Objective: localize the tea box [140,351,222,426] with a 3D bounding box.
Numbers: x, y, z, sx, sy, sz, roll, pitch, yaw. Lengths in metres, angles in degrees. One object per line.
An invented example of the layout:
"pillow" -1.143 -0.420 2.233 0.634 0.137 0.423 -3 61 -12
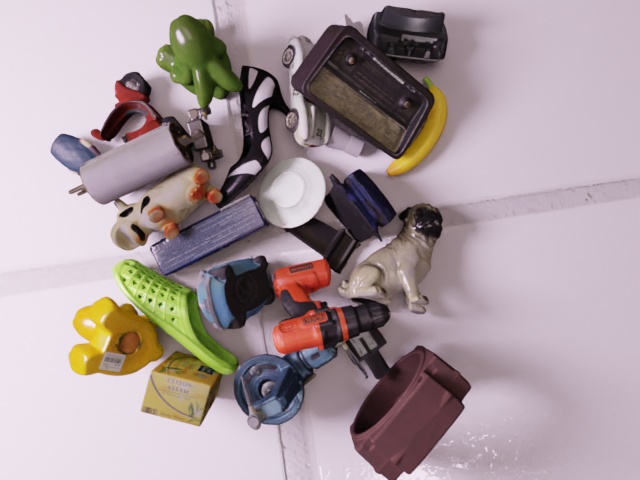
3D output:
"tea box" -0.220 0.239 0.885 0.098 0.169 0.068 15 87 -4

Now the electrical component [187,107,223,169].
"electrical component" -0.201 -0.181 0.947 0.045 0.078 0.102 -15 87 4

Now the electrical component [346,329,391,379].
"electrical component" 0.081 0.188 0.964 0.075 0.048 0.119 -37 90 -4

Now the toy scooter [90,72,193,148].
"toy scooter" -0.321 -0.193 0.945 0.135 0.075 0.184 -40 87 -4

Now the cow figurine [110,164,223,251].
"cow figurine" -0.275 -0.058 0.918 0.195 0.127 0.085 -42 130 -8

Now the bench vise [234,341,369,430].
"bench vise" -0.054 0.230 0.870 0.224 0.240 0.128 -24 93 12

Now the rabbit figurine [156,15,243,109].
"rabbit figurine" -0.210 -0.301 0.906 0.121 0.170 0.159 -29 89 -3

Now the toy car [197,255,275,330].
"toy car" -0.156 0.085 0.923 0.103 0.161 0.109 -6 104 34

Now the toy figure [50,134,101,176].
"toy figure" -0.394 -0.131 0.947 0.154 0.064 0.058 31 50 -6

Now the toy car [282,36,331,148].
"toy car" -0.021 -0.264 0.955 0.073 0.056 0.201 2 83 -43

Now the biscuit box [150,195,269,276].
"biscuit box" -0.193 -0.007 0.942 0.203 0.059 0.062 -26 90 2

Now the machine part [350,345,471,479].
"machine part" 0.141 0.276 0.886 0.087 0.201 0.201 42 87 2

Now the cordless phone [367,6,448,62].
"cordless phone" 0.154 -0.321 0.983 0.147 0.089 0.184 6 99 -4

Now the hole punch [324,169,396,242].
"hole punch" 0.080 -0.067 0.945 0.092 0.116 0.142 -36 90 -12

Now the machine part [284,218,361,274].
"machine part" -0.002 -0.003 0.973 0.139 0.039 0.084 36 91 -3

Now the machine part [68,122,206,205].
"machine part" -0.299 -0.125 0.881 0.243 0.079 0.079 -25 89 6

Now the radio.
"radio" 0.078 -0.250 0.910 0.229 0.073 0.131 29 101 -31

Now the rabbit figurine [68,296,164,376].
"rabbit figurine" -0.344 0.148 0.902 0.162 0.173 0.121 13 89 -47

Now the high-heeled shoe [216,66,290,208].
"high-heeled shoe" -0.143 -0.187 0.945 0.145 0.086 0.249 40 75 -9

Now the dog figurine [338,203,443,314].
"dog figurine" 0.128 0.024 0.959 0.172 0.121 0.190 8 71 -1
